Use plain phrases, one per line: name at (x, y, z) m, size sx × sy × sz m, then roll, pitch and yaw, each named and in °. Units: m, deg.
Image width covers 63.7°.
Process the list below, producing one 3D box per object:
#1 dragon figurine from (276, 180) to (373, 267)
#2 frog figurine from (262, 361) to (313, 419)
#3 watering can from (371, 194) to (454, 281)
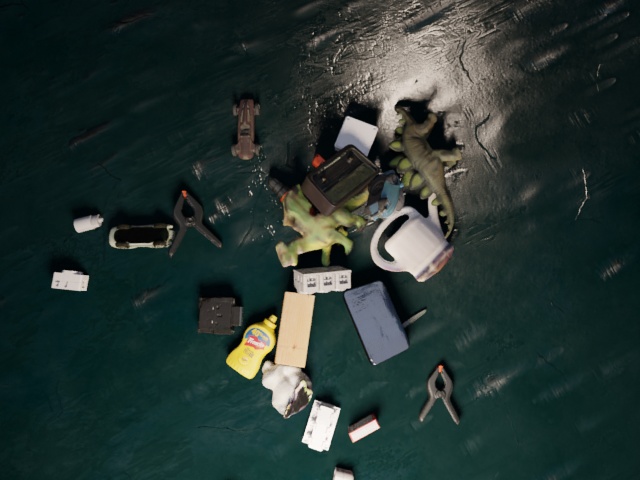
dragon figurine at (0.005, -0.077, 1.540) m, size 0.241 × 0.417 × 0.121 m, roll 35°, pitch -24°, yaw -15°
frog figurine at (-0.105, 0.428, 1.512) m, size 0.122 × 0.136 × 0.161 m, roll 5°, pitch 16°, yaw -46°
watering can at (0.315, -0.022, 1.568) m, size 0.350 × 0.225 × 0.102 m, roll -42°, pitch -9°, yaw -14°
